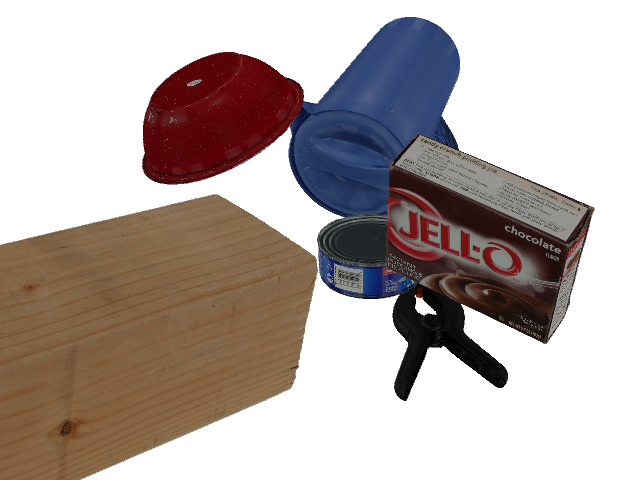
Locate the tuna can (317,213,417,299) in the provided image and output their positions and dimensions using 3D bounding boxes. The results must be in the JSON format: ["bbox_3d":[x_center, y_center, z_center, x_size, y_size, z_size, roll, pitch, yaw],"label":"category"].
[{"bbox_3d":[0.041,0.012,0.857,0.086,0.034,0.086,-2,28,1],"label":"tuna can"}]

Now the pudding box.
[{"bbox_3d":[0.093,-0.001,0.614,0.114,0.039,0.090,24,-35,21],"label":"pudding box"}]

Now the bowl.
[{"bbox_3d":[-0.099,-0.120,0.949,0.162,0.055,0.162,-20,33,13],"label":"bowl"}]

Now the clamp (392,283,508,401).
[{"bbox_3d":[0.134,0.103,1.158,0.120,0.171,0.039,4,-44,-6],"label":"clamp"}]

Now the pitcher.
[{"bbox_3d":[0.078,-0.134,1.150,0.145,0.149,0.242,4,38,24],"label":"pitcher"}]

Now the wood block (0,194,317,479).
[{"bbox_3d":[-0.109,0.051,0.544,0.090,0.091,0.205,32,33,35],"label":"wood block"}]
